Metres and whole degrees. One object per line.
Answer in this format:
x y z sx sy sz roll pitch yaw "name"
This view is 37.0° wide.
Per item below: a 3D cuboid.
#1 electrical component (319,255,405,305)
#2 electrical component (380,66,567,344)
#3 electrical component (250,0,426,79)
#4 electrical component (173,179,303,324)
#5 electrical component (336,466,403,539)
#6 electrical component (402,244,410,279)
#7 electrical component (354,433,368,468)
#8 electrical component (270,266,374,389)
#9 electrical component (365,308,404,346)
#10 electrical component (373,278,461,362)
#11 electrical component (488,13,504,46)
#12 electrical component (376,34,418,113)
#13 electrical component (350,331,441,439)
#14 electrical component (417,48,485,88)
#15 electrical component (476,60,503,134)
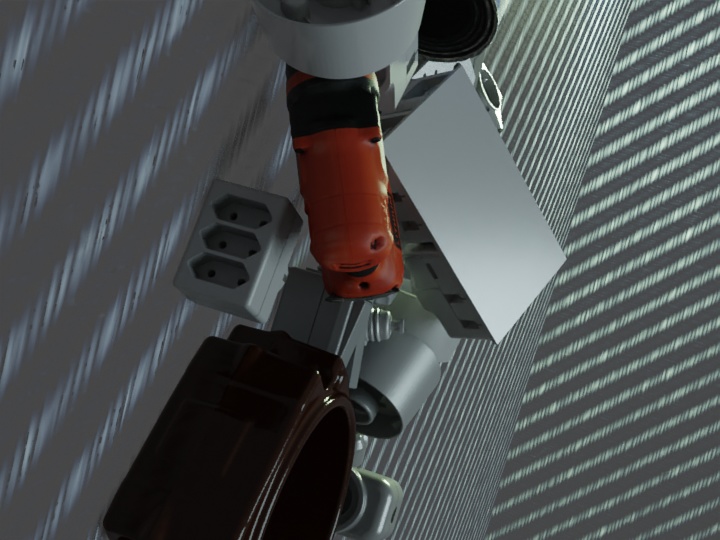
0.000 0.000 0.823 0.043 0.062 0.043 16 90 -75 "electrical component"
0.072 -0.048 0.838 0.105 0.060 0.186 -46 116 -30 "electrical component"
-0.010 -0.151 0.564 0.064 0.099 0.099 87 24 -67 "electrical component"
-0.064 -0.005 0.620 0.076 0.047 0.065 59 49 -70 "electrical component"
-0.018 0.187 0.888 0.059 0.095 0.053 43 64 -73 "electrical component"
0.055 0.021 1.052 0.108 0.056 0.108 84 26 -54 "electrical component"
-0.014 0.176 1.010 0.035 0.035 0.061 -40 146 -64 "electrical component"
-0.026 0.040 0.776 0.062 0.061 0.096 31 75 -74 "electrical component"
-0.005 0.041 0.831 0.040 0.078 0.040 3 90 -84 "electrical component"
0.038 0.044 0.927 0.060 0.108 0.108 -70 165 7 "electrical component"
0.107 -0.237 0.959 0.077 0.044 0.079 77 2 -61 "electrical component"
0.006 -0.153 0.710 0.089 0.050 0.055 86 24 -53 "electrical component"
0.008 0.090 0.878 0.064 0.099 0.099 -56 158 -33 "electrical component"
0.076 -0.179 0.932 0.055 0.050 0.089 -50 152 -55 "electrical component"
0.109 -0.159 1.005 0.079 0.044 0.077 -3 75 -62 "electrical component"
